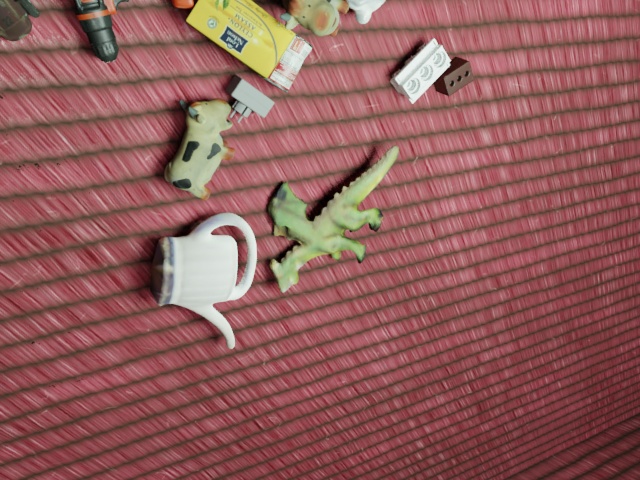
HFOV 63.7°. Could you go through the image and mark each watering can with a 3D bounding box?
[{"bbox_3d":[-0.253,0.102,1.115,0.224,0.342,0.105,0,23,-27],"label":"watering can"}]

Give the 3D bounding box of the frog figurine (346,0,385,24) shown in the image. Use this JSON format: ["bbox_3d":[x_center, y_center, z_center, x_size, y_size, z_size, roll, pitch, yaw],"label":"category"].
[{"bbox_3d":[0.075,-0.506,0.985,0.123,0.140,0.156,22,-29,14],"label":"frog figurine"}]

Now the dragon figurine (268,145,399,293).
[{"bbox_3d":[0.004,-0.059,1.178,0.242,0.406,0.124,15,16,-24],"label":"dragon figurine"}]
